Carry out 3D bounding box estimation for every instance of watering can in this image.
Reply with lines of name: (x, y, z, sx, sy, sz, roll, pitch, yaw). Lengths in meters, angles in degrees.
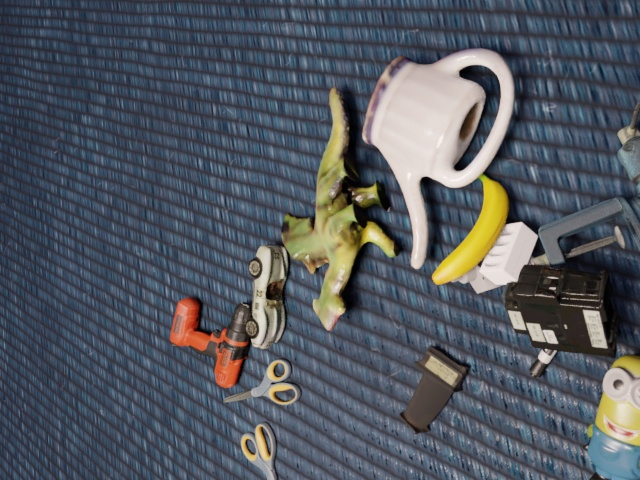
watering can: (0.159, -0.148, 0.821, 0.227, 0.104, 0.344, 34, 105, 30)

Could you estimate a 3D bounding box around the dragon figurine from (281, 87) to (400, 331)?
dragon figurine: (0.003, -0.047, 0.932, 0.240, 0.122, 0.417, -28, 64, 38)
